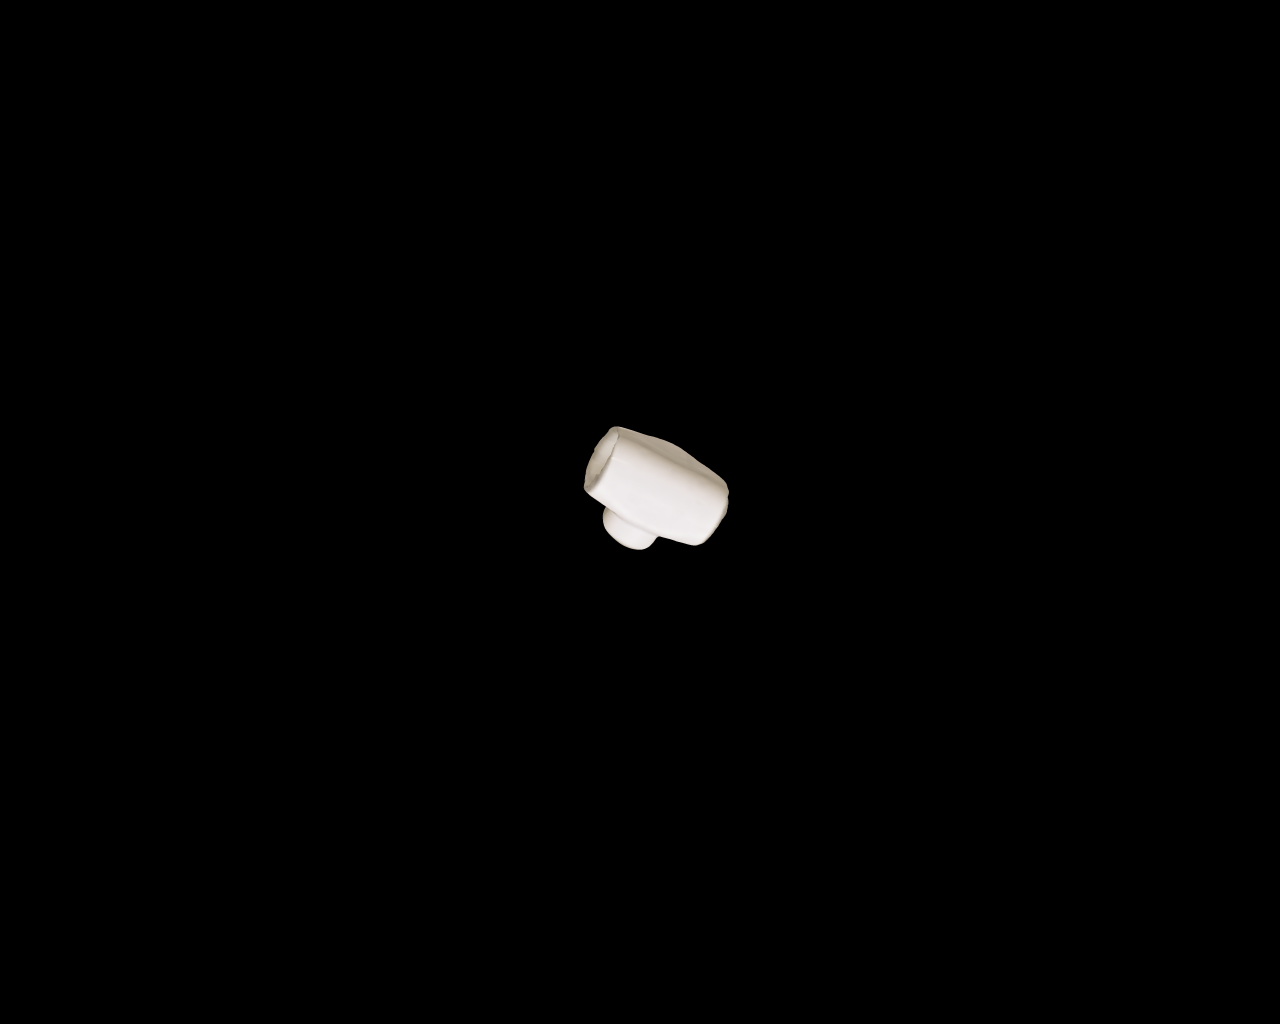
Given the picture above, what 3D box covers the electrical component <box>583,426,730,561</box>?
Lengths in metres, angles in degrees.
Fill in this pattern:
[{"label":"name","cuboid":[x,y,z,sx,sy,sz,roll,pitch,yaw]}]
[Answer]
[{"label":"electrical component","cuboid":[0.001,-0.003,0.650,0.077,0.079,0.044,26,30,-17]}]
